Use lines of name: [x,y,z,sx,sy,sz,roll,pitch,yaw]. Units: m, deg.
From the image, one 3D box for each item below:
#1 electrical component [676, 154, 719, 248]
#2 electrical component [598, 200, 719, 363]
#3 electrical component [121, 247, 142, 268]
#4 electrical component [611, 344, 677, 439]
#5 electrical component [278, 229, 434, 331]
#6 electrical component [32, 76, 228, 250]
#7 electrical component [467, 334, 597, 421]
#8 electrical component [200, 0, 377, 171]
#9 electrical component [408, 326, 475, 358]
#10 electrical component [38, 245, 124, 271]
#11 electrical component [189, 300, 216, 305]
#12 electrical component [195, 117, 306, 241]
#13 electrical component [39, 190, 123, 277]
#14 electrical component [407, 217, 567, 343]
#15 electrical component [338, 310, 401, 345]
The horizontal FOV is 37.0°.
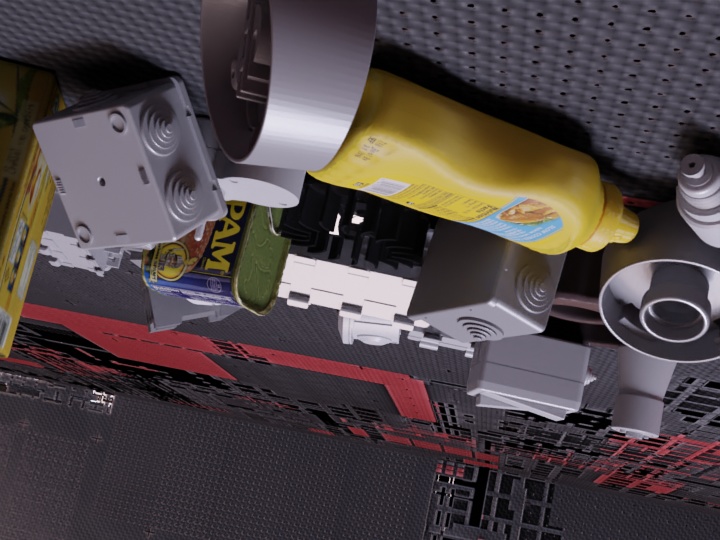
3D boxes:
electrical component: [0.187,-0.040,0.568,0.040,0.040,0.078,2,163,35]
electrical component: [0.195,0.007,0.648,0.099,0.064,0.099,14,139,12]
electrical component: [-0.134,-0.024,0.862,0.096,0.061,0.061,8,166,15]
electrical component: [0.208,0.091,0.794,0.044,0.065,0.044,12,169,2]
electrical component: [0.000,0.000,0.813,0.121,0.063,0.078,12,125,0]
electrical component: [-0.138,-0.060,0.638,0.100,0.099,0.048,-4,-157,36]
electrical component: [0.136,0.083,0.841,0.096,0.061,0.061,13,169,0]
electrical component: [-0.034,-0.091,0.446,0.064,0.099,0.099,11,167,-20]
electrical component: [0.105,0.041,0.912,0.121,0.063,0.078,12,166,1]
electrical component: [-0.255,-0.026,0.999,0.081,0.042,0.064,12,168,4]
electrical component: [-0.134,-0.009,0.949,0.077,0.043,0.079,-18,131,39]
electrical component: [-0.104,-0.055,0.689,0.138,0.073,0.052,7,165,19]
electrical component: [-0.231,-0.040,0.880,0.079,0.063,0.121,13,166,-1]
electrical component: [0.084,-0.003,0.683,0.048,0.099,0.100,30,157,-25]
electrical component: [0.011,0.023,0.891,0.051,0.080,0.080,6,166,3]
